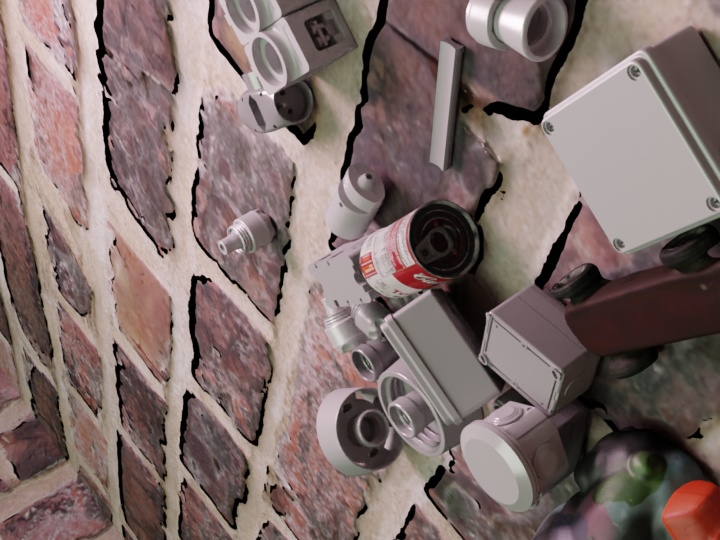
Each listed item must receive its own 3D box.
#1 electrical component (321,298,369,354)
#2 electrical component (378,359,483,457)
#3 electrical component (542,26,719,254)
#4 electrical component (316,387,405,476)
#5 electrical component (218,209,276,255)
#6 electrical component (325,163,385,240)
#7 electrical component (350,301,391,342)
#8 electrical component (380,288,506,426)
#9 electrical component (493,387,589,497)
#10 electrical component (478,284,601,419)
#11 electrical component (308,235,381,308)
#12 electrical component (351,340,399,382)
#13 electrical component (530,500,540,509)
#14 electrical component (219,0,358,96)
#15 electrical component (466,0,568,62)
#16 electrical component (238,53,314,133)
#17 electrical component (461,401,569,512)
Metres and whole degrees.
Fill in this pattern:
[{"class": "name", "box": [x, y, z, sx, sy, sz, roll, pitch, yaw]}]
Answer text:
[{"class": "electrical component", "box": [-0.019, 0.055, 1.145, 0.062, 0.043, 0.043, 61, 152, -1]}, {"class": "electrical component", "box": [0.063, 0.135, 1.072, 0.108, 0.060, 0.108, 39, 146, 33]}, {"class": "electrical component", "box": [0.184, -0.078, 0.672, 0.108, 0.056, 0.109, 59, 152, 0]}, {"class": "electrical component", "box": [0.000, 0.175, 1.180, 0.064, 0.099, 0.099, -23, 97, 55]}, {"class": "electrical component", "box": [-0.130, -0.038, 1.212, 0.043, 0.062, 0.043, 39, 146, 33]}, {"class": "electrical component", "box": [-0.002, -0.066, 0.998, 0.043, 0.043, 0.081, 52, 152, 12]}, {"class": "electrical component", "box": [0.008, 0.046, 1.101, 0.061, 0.035, 0.035, 39, 146, 36]}, {"class": "electrical component", "box": [0.076, 0.074, 0.947, 0.108, 0.056, 0.109, 56, -172, 6]}, {"class": "electrical component", "box": [0.156, 0.145, 0.930, 0.062, 0.061, 0.096, 37, 145, 36]}, {"class": "electrical component", "box": [0.143, 0.059, 0.867, 0.096, 0.061, 0.061, 41, 148, 30]}, {"class": "electrical component", "box": [0.000, 0.000, 1.047, 0.089, 0.056, 0.050, -12, 107, 60]}, {"class": "electrical component", "box": [0.020, 0.088, 1.110, 0.040, 0.046, 0.040, 39, 146, 33]}, {"class": "electrical component", "box": [0.155, 0.197, 1.004, 0.048, 0.048, 0.062, 28, 146, 44]}, {"class": "electrical component", "box": [-0.079, -0.237, 0.937, 0.089, 0.062, 0.150, -14, 105, 61]}, {"class": "electrical component", "box": [0.105, -0.168, 0.725, 0.055, 0.045, 0.045, 30, 141, 43]}, {"class": "electrical component", "box": [-0.089, -0.175, 1.032, 0.077, 0.043, 0.079, 2, 118, 58]}, {"class": "electrical component", "box": [0.123, 0.148, 0.863, 0.080, 0.051, 0.080, 40, 146, 34]}]
